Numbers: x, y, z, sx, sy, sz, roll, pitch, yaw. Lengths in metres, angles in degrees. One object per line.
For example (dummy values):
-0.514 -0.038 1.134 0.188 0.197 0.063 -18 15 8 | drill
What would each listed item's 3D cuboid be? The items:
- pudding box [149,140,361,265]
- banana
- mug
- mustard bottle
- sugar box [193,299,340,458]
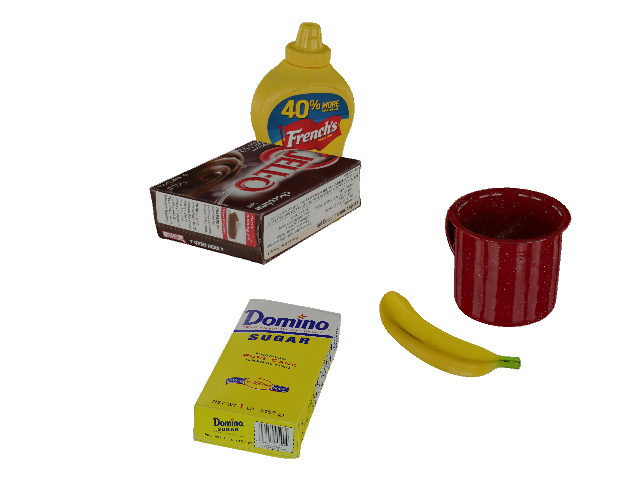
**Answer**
-0.039 -0.028 0.691 0.090 0.039 0.113 12 30 32 | pudding box
0.111 0.098 1.095 0.069 0.037 0.198 5 17 -40 | banana
0.139 0.010 0.848 0.093 0.081 0.117 -21 34 -30 | mug
-0.017 -0.106 0.984 0.096 0.192 0.058 -5 29 -20 | mustard bottle
-0.044 0.118 0.959 0.093 0.048 0.176 10 32 8 | sugar box
